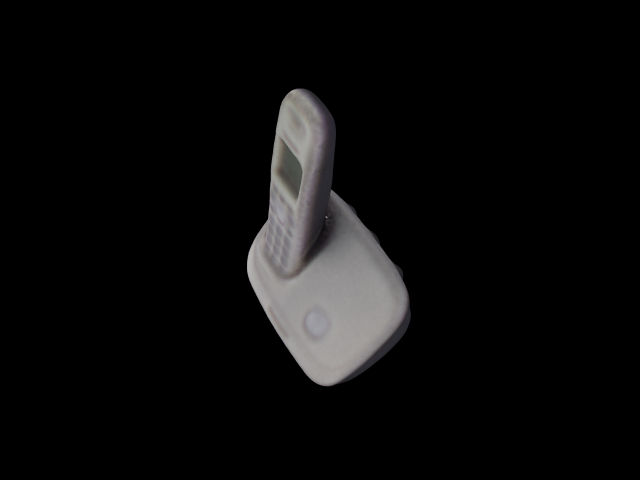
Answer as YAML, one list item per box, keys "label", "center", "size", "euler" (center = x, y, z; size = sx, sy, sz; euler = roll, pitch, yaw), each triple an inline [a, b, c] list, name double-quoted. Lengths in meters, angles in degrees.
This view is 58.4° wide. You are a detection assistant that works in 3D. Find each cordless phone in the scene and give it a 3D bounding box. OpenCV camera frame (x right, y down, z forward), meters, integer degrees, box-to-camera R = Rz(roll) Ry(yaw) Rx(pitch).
- label: "cordless phone"
  center: [0.004, 0.001, 0.400]
  size: [0.094, 0.185, 0.147]
  euler: [-27, 56, -19]
